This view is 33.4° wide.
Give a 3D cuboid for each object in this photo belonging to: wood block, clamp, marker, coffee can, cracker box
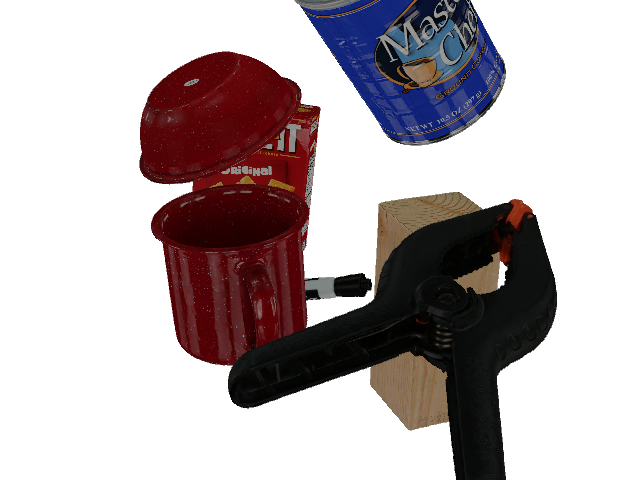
[{"bbox_3d":[0.110,0.068,1.040,0.090,0.206,0.091,-9,27,-21],"label":"wood block"},{"bbox_3d":[0.058,0.044,0.455,0.120,0.039,0.171,36,54,23],"label":"clamp"},{"bbox_3d":[-0.017,0.040,0.860,0.121,0.020,0.020,-5,-2,22],"label":"marker"},{"bbox_3d":[0.055,-0.150,0.743,0.103,0.102,0.140,0,-37,37],"label":"coffee can"},{"bbox_3d":[-0.095,-0.090,1.511,0.164,0.214,0.072,9,21,7],"label":"cracker box"}]

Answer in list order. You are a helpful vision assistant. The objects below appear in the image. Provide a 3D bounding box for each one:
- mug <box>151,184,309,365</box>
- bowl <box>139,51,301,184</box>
[{"bbox_3d":[-0.046,0.026,0.630,0.093,0.081,0.117,-13,28,-17],"label":"mug"},{"bbox_3d":[-0.101,-0.120,0.947,0.162,0.055,0.162,-20,33,13],"label":"bowl"}]
